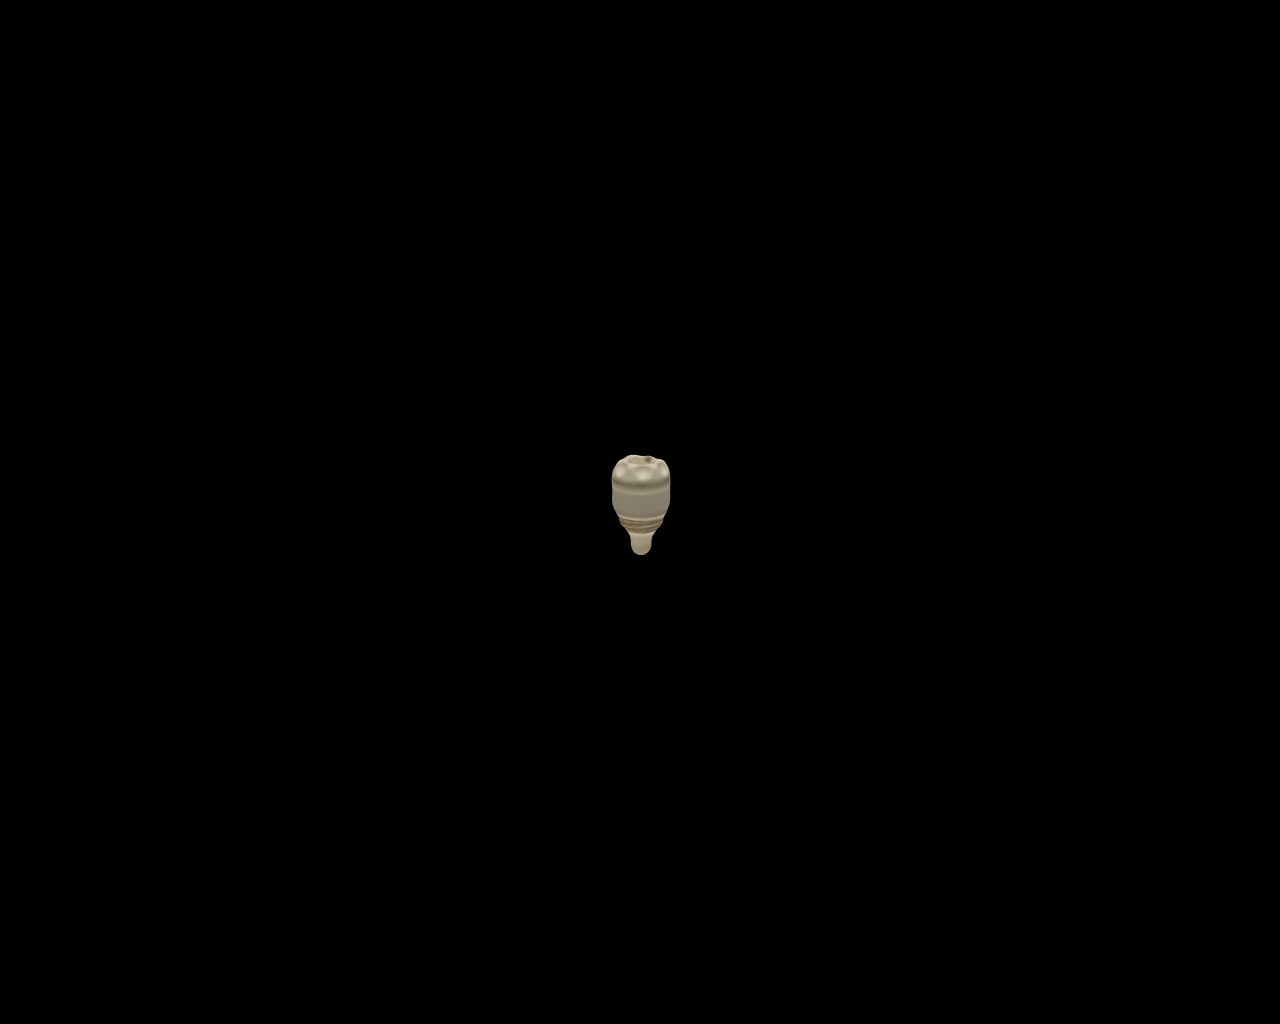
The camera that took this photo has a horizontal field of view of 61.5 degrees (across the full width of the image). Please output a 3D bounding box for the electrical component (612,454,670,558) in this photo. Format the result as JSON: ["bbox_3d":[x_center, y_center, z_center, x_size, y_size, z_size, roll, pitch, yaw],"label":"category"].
[{"bbox_3d":[0.001,-0.003,0.650,0.035,0.061,0.035,0,19,0],"label":"electrical component"}]
